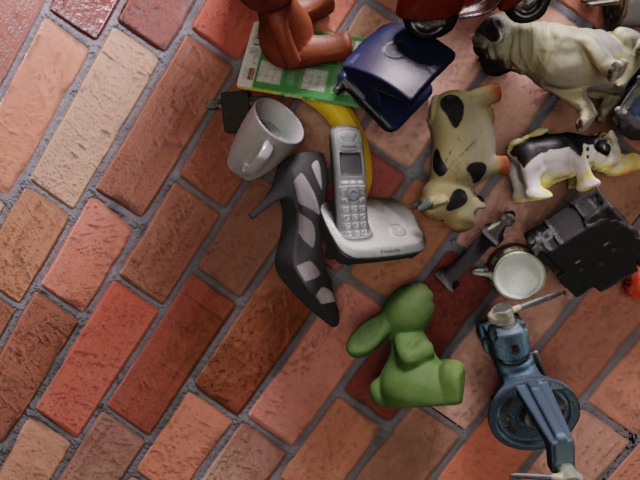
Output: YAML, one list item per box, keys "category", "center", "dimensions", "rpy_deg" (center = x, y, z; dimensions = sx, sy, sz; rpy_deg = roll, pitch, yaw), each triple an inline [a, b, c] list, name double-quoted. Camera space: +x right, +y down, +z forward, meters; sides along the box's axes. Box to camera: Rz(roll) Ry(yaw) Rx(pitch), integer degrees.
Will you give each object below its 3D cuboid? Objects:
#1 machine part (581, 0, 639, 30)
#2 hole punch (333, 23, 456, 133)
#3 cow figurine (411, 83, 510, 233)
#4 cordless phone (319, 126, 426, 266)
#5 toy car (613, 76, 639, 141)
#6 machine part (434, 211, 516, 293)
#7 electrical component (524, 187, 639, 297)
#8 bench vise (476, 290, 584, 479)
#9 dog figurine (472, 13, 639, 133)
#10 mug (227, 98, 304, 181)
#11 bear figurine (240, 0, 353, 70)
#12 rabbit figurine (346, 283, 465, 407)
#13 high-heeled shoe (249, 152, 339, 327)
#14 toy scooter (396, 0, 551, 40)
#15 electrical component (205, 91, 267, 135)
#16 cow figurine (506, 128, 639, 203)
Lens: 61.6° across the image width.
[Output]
- category: "machine part"
  center: [0.460, -0.314, 0.678]
  dimensions: [0.243, 0.079, 0.079]
  rpy_deg: [-5, 97, 7]
- category: "hole punch"
  center: [0.099, -0.224, 0.705]
  dimensions: [0.116, 0.092, 0.142]
  rpy_deg: [43, 72, -3]
- category: "cow figurine"
  center: [0.186, -0.106, 0.736]
  dimensions: [0.127, 0.085, 0.194]
  rpy_deg: [-7, 99, 2]
- category: "cordless phone"
  center: [0.068, -0.062, 0.736]
  dimensions: [0.146, 0.089, 0.184]
  rpy_deg: [-5, 95, -28]
- category: "toy car"
  center: [0.455, -0.168, 0.685]
  dimensions: [0.162, 0.103, 0.109]
  rpy_deg: [17, 128, -1]
- category: "machine part"
  center: [0.220, 0.014, 0.751]
  dimensions: [0.039, 0.084, 0.139]
  rpy_deg: [43, 110, 5]
- category: "electrical component"
  center: [0.362, 0.011, 0.718]
  dimensions: [0.134, 0.058, 0.115]
  rpy_deg: [36, 121, -24]
- category: "bench vise"
  center: [0.278, 0.203, 0.699]
  dimensions: [0.129, 0.241, 0.223]
  rpy_deg: [-6, 113, 4]
- category: "dog figurine"
  center: [0.317, -0.250, 0.705]
  dimensions: [0.191, 0.172, 0.121]
  rpy_deg: [44, 135, 25]
- category: "mug"
  center: [-0.084, -0.125, 0.751]
  dimensions: [0.081, 0.109, 0.107]
  rpy_deg: [26, 135, -24]
- category: "bear figurine"
  center: [-0.036, -0.301, 0.661]
  dimensions: [0.132, 0.195, 0.120]
  rpy_deg: [-19, 72, -2]
- category: "rabbit figurine"
  center: [0.124, 0.149, 0.780]
  dimensions: [0.159, 0.121, 0.170]
  rpy_deg: [-6, 79, 15]
- category: "high-heeled shoe"
  center: [-0.002, -0.002, 0.794]
  dimensions: [0.145, 0.086, 0.248]
  rpy_deg: [-39, 111, -20]
- category: "toy scooter"
  center: [0.175, -0.314, 0.625]
  dimensions: [0.184, 0.075, 0.135]
  rpy_deg: [-2, 137, 17]
- category: "electrical component"
  center: [-0.122, -0.186, 0.792]
  dimensions: [0.094, 0.021, 0.063]
  rpy_deg: [-1, 98, 6]
- category: "cow figurine"
  center: [0.339, -0.111, 0.723]
  dimensions: [0.167, 0.068, 0.098]
  rpy_deg: [-15, 92, 0]
